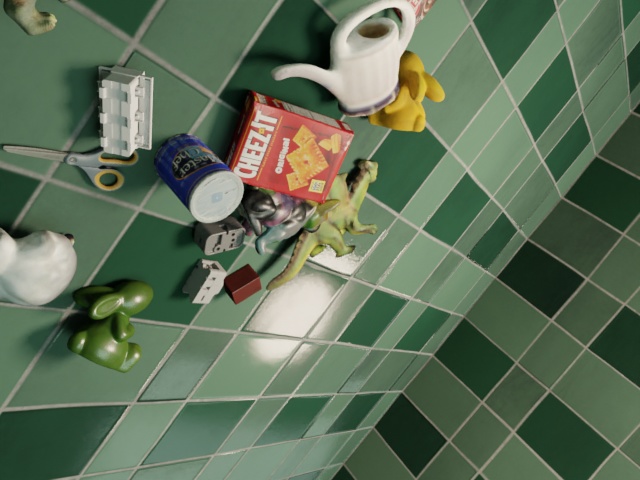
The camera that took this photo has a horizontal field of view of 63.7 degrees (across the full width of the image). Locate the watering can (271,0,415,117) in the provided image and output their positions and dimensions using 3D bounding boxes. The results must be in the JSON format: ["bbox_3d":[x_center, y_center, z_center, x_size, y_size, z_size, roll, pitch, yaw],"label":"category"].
[{"bbox_3d":[0.058,-0.338,1.019,0.351,0.105,0.219,-36,146,-17],"label":"watering can"}]

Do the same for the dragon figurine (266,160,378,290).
[{"bbox_3d":[0.004,-0.064,1.272,0.415,0.123,0.238,-36,127,-21],"label":"dragon figurine"}]

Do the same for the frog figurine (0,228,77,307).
[{"bbox_3d":[-0.468,0.035,0.798,0.137,0.124,0.158,-30,159,8],"label":"frog figurine"}]
